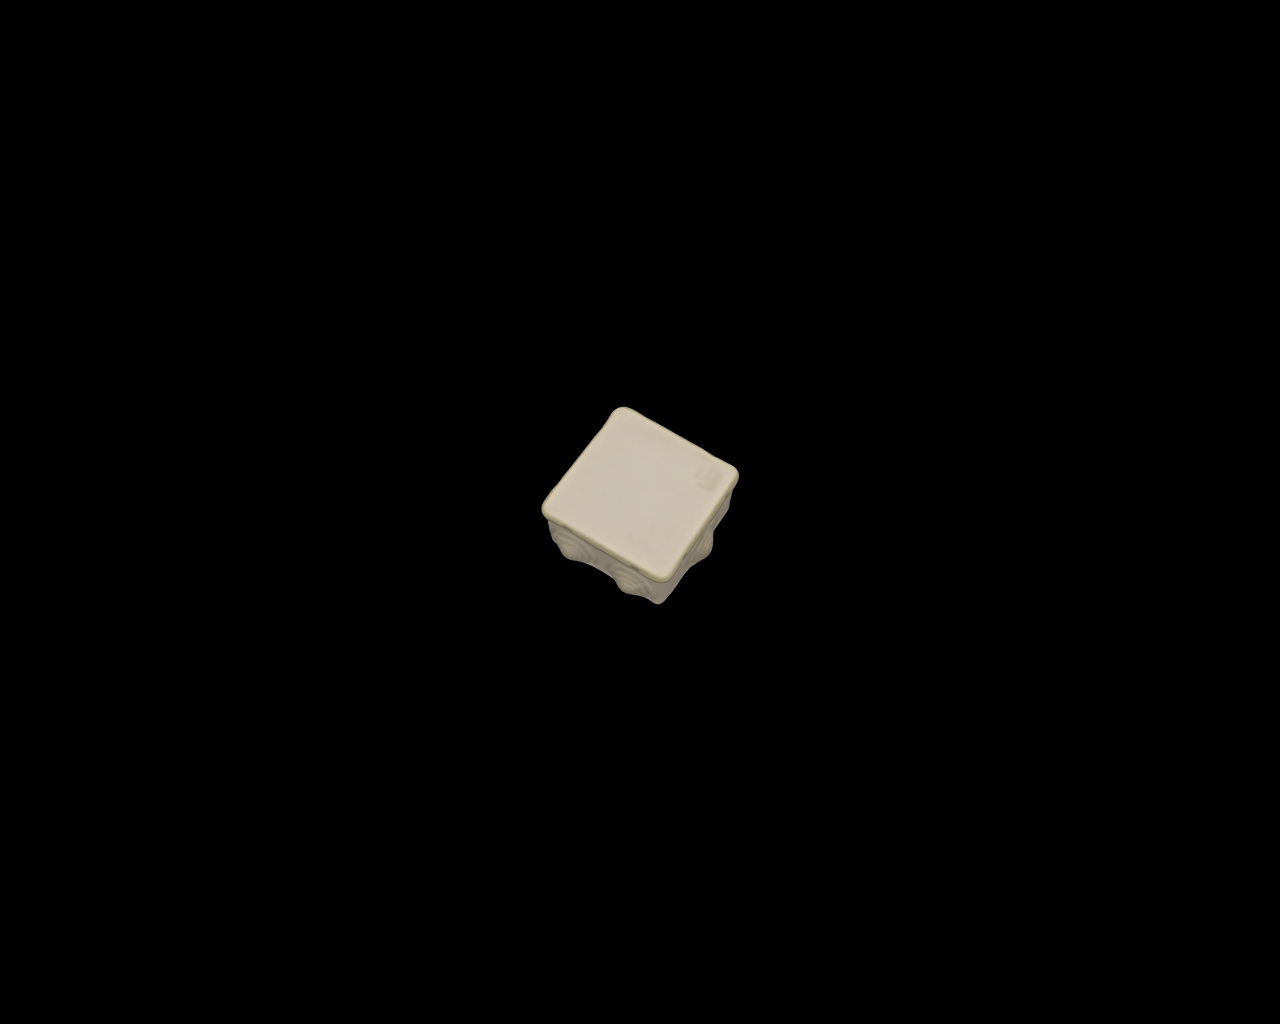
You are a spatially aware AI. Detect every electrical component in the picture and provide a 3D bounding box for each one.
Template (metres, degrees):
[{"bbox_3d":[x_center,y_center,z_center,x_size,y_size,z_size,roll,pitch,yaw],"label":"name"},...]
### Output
[{"bbox_3d":[0.001,-0.003,0.650,0.100,0.100,0.048,30,-23,14],"label":"electrical component"}]
